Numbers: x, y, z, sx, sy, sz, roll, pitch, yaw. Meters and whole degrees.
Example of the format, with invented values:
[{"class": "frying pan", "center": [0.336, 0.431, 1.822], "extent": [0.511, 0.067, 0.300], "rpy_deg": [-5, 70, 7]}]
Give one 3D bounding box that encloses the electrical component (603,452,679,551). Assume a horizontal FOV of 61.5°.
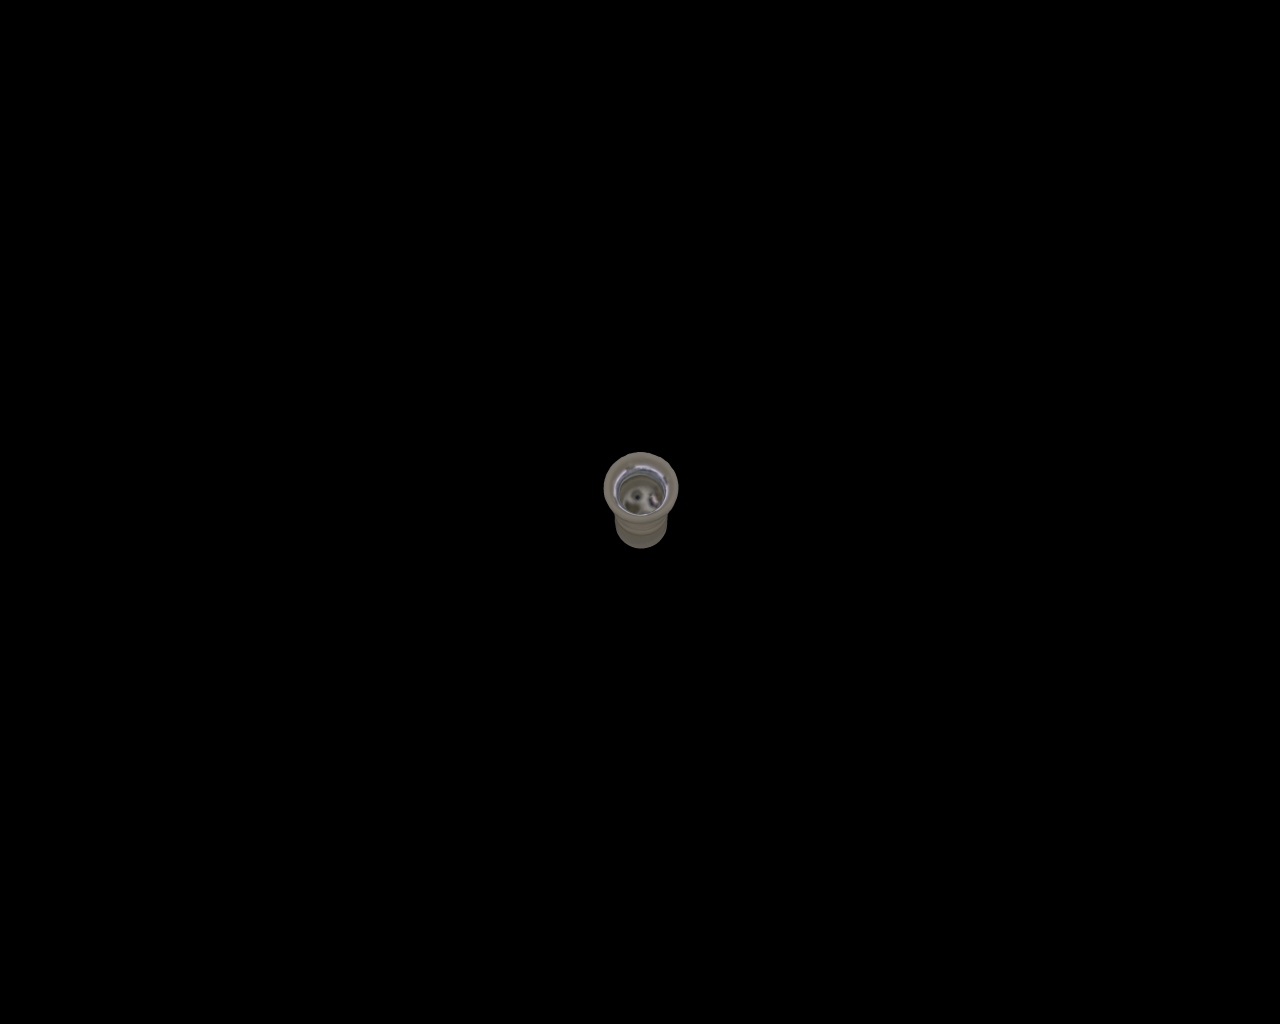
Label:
[{"class": "electrical component", "center": [0.001, -0.003, 0.650], "extent": [0.044, 0.044, 0.065], "rpy_deg": [0, -24, 0]}]
